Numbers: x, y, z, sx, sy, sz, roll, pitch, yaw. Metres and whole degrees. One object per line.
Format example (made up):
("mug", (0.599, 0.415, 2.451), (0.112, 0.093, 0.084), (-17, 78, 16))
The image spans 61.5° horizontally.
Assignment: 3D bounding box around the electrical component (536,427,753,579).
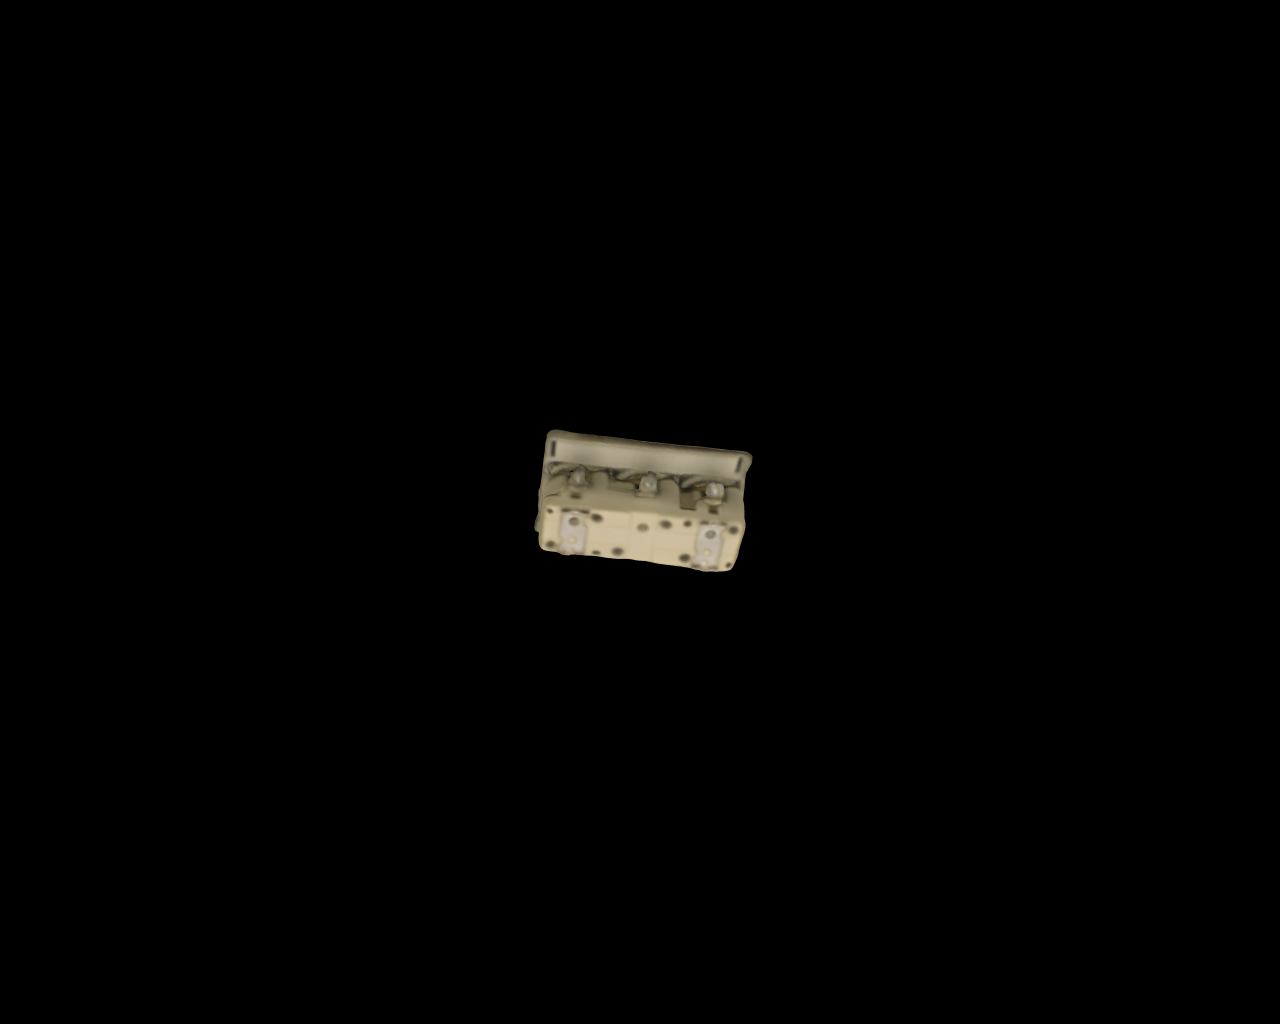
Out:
("electrical component", (0.001, -0.003, 0.650), (0.121, 0.078, 0.063), (7, 40, -6))
